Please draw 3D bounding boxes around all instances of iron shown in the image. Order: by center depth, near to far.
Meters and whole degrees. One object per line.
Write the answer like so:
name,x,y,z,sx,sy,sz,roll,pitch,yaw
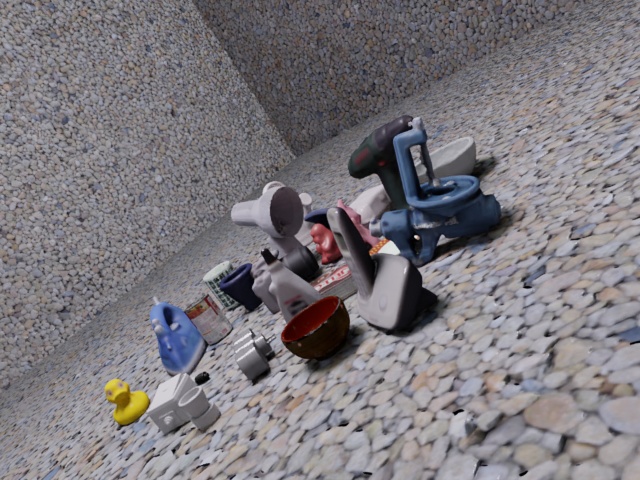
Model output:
iron,-0.336,0.208,1.288,0.119,0.141,0.258,-36,14,-7

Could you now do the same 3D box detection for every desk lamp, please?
desk lamp,-0.111,-0.015,1.380,0.202,0.214,0.118,-20,19,45

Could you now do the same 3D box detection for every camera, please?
camera,-0.077,0.069,1.254,0.137,0.101,0.143,-32,14,6

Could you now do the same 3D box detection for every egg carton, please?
egg carton,0.122,-0.072,1.346,0.107,0.069,0.150,-18,21,49

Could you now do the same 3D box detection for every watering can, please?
watering can,-0.080,-0.079,1.576,0.172,0.194,0.101,-27,15,26

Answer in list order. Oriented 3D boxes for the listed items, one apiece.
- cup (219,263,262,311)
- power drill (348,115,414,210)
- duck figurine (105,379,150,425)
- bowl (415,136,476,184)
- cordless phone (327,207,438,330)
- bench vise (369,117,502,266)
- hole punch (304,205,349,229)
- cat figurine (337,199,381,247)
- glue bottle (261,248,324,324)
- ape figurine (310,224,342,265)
cup,-0.180,0.118,1.336,0.117,0.095,0.092,-18,20,48
power drill,0.161,-0.141,1.192,0.076,0.208,0.229,-42,16,-30
duck figurine,-0.404,0.322,1.171,0.078,0.086,0.104,-39,14,-21
bowl,0.275,-0.150,1.247,0.167,0.075,0.167,-32,14,9
cordless phone,0.073,0.035,0.836,0.094,0.185,0.147,-38,14,-17
bench vise,0.160,-0.074,0.936,0.207,0.220,0.121,-32,14,9
hole punch,0.028,-0.056,1.464,0.108,0.091,0.101,-17,21,50
cat figurine,0.066,-0.031,1.228,0.067,0.118,0.127,-35,14,-4
glue bottle,-0.049,0.086,0.970,0.078,0.173,0.037,-31,14,13
ape figurine,0.012,0.005,1.288,0.076,0.092,0.078,-32,14,8
